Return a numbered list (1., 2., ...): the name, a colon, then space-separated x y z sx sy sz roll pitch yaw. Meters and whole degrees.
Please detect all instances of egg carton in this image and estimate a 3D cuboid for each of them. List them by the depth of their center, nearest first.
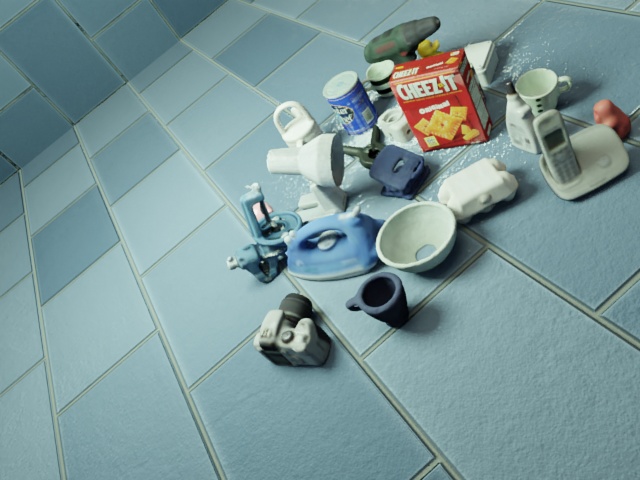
1. egg carton: 0.319 -0.099 1.162 0.150 0.070 0.107 -29 40 10

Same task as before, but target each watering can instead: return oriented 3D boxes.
1. watering can: -0.053 -0.291 1.526 0.101 0.195 0.172 -36 39 2

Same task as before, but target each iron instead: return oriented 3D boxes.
1. iron: 0.011 0.004 1.233 0.257 0.142 0.118 -17 44 24

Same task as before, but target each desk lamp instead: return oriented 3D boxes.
1. desk lamp: -0.015 -0.142 1.338 0.202 0.214 0.118 -11 46 29

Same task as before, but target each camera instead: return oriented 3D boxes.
1. camera: -0.054 0.172 1.151 0.142 0.101 0.137 -5 49 33

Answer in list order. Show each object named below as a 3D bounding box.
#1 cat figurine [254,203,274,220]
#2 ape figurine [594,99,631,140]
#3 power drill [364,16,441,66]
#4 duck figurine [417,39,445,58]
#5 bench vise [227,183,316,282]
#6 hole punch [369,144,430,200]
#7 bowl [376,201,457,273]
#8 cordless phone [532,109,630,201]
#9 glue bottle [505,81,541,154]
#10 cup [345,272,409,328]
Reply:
1. cat figurine: -0.151 -0.063 1.438 0.067 0.118 0.127 -43 40 -7
2. ape figurine: 0.552 -0.233 1.101 0.075 0.092 0.078 15 62 44
3. power drill: 0.234 -0.463 1.468 0.228 0.209 0.076 1 53 37
4. duck figurine: 0.290 -0.501 1.560 0.104 0.086 0.077 -32 40 7
5. bench vise: -0.131 -0.013 1.293 0.207 0.220 0.121 -48 41 -13
6. hole punch: 0.182 -0.159 1.305 0.100 0.091 0.109 12 60 43
7. bowl: 0.201 0.006 1.143 0.167 0.075 0.167 -20 42 20
8. cordless phone: 0.465 -0.174 1.035 0.147 0.186 0.094 -31 40 8
9. glue bottle: 0.406 -0.253 1.164 0.037 0.174 0.078 -42 40 -5
10. cup: 0.116 0.126 1.075 0.117 0.095 0.091 -22 42 19
